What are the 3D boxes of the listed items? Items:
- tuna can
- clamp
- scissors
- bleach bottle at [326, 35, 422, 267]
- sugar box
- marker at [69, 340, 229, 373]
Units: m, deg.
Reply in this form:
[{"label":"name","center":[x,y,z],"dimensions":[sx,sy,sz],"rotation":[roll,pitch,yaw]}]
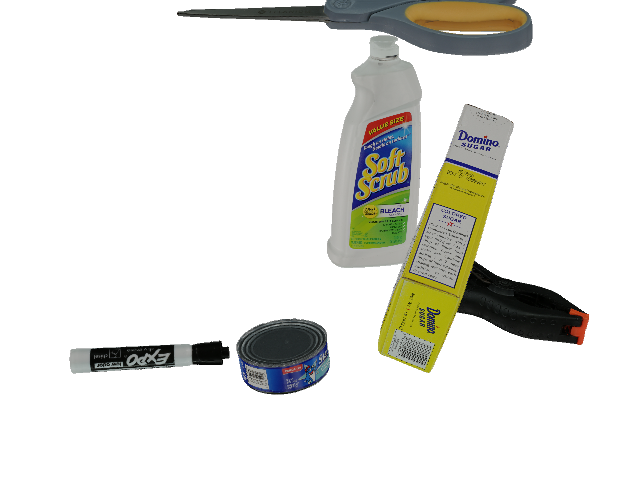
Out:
[{"label":"tuna can","center":[-0.034,0.108,1.000],"dimensions":[0.086,0.034,0.086],"rotation":[-7,24,3]},{"label":"clamp","center":[0.163,0.050,0.983],"dimensions":[0.172,0.039,0.120],"rotation":[18,30,16]},{"label":"scissors","center":[0.027,-0.139,0.619],"dimensions":[0.202,0.016,0.096],"rotation":[12,41,20]},{"label":"bleach bottle","center":[0.058,-0.096,1.165],"dimensions":[0.102,0.251,0.068],"rotation":[-4,25,-8]},{"label":"sugar box","center":[0.091,-0.004,0.754],"dimensions":[0.048,0.176,0.093],"rotation":[21,-38,7]},{"label":"marker","center":[-0.131,0.089,0.821],"dimensions":[0.121,0.020,0.020],"rotation":[-3,0,-3]}]
